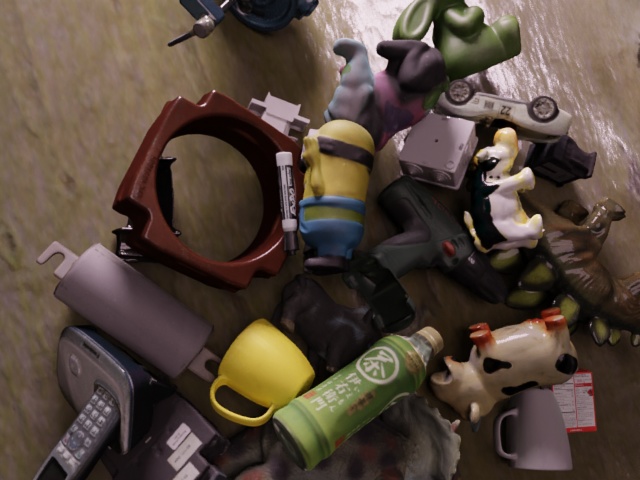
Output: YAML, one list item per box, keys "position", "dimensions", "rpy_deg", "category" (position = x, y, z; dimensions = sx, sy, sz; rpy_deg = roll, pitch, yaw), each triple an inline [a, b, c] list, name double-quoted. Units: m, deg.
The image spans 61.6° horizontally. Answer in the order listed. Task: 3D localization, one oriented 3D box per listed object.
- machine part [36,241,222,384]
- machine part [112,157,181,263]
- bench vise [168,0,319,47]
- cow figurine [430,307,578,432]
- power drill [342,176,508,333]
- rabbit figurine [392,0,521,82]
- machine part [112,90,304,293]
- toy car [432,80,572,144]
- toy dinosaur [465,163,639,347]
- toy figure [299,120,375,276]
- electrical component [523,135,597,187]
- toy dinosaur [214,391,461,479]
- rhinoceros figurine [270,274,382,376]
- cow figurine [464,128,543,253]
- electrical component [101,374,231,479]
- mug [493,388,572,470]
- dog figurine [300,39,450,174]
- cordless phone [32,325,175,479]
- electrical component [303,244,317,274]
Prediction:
- position: [-0.212, 0.083, 0.624]
  dimensions: [0.243, 0.079, 0.079]
  rpy_deg: [38, 74, -7]
  category: "machine part"
- position: [-0.210, -0.038, 0.663]
  dimensions: [0.084, 0.039, 0.138]
  rpy_deg: [6, 82, -10]
  category: "machine part"
- position: [-0.111, -0.346, 0.683]
  dimensions: [0.223, 0.129, 0.240]
  rpy_deg: [45, 53, -26]
  category: "bench vise"
- position: [0.243, 0.175, 0.720]
  dimensions: [0.195, 0.085, 0.127]
  rpy_deg: [-18, 87, 13]
  category: "cow figurine"
- position: [0.140, 0.034, 0.709]
  dimensions: [0.207, 0.086, 0.232]
  rpy_deg: [-36, 88, -35]
  category: "power drill"
- position: [0.184, -0.319, 0.782]
  dimensions: [0.159, 0.121, 0.170]
  rpy_deg: [-21, 102, 3]
  category: "rabbit figurine"
- position: [-0.123, -0.054, 0.640]
  dimensions: [0.201, 0.087, 0.201]
  rpy_deg: [29, 71, -27]
  category: "machine part"
- position: [0.253, -0.182, 0.771]
  dimensions: [0.202, 0.073, 0.056]
  rpy_deg: [14, 90, 10]
  category: "toy car"
- position: [0.354, 0.023, 0.789]
  dimensions: [0.198, 0.105, 0.471]
  rpy_deg: [-41, 84, -14]
  category: "toy dinosaur"
- position: [0.019, -0.050, 0.631]
  dimensions: [0.089, 0.082, 0.180]
  rpy_deg: [2, 79, -9]
  category: "toy figure"
- position: [0.352, -0.131, 0.824]
  dimensions: [0.119, 0.075, 0.047]
  rpy_deg: [24, 75, -16]
  category: "electrical component"
- position: [0.006, 0.260, 0.649]
  dimensions: [0.405, 0.131, 0.192]
  rpy_deg: [14, 61, -6]
  category: "toy dinosaur"
- position: [0.025, 0.123, 0.696]
  dimensions: [0.190, 0.073, 0.112]
  rpy_deg: [39, 63, -6]
  category: "rhinoceros figurine"
- position: [0.240, -0.068, 0.735]
  dimensions: [0.098, 0.068, 0.167]
  rpy_deg: [-10, 76, 8]
  category: "cow figurine"
- position: [-0.170, 0.237, 0.594]
  dimensions: [0.134, 0.058, 0.115]
  rpy_deg: [37, 73, 28]
  category: "electrical component"
- position: [0.290, 0.262, 0.751]
  dimensions: [0.110, 0.080, 0.107]
  rpy_deg: [7, 69, -10]
  category: "mug"
- position: [0.072, -0.144, 0.721]
  dimensions: [0.192, 0.108, 0.219]
  rpy_deg: [4, 85, 5]
  category: "dog figurine"
- position: [-0.260, 0.195, 0.562]
  dimensions: [0.184, 0.147, 0.088]
  rpy_deg: [-56, 143, -17]
  category: "cordless phone"
- position: [-0.001, -0.002, 0.705]
  dimensions: [0.021, 0.063, 0.094]
  rpy_deg: [16, 77, -14]
  category: "electrical component"
